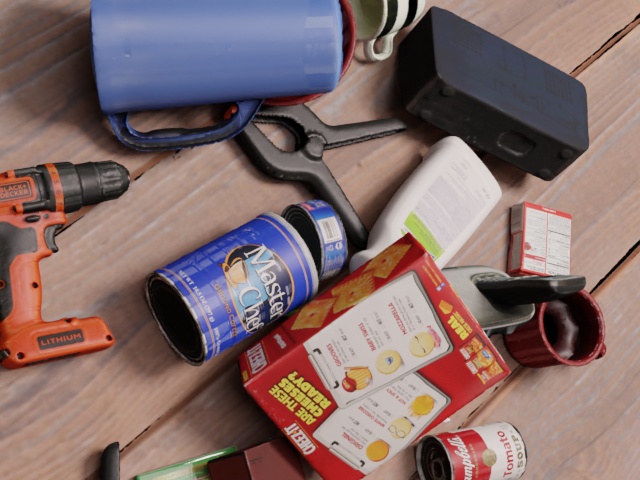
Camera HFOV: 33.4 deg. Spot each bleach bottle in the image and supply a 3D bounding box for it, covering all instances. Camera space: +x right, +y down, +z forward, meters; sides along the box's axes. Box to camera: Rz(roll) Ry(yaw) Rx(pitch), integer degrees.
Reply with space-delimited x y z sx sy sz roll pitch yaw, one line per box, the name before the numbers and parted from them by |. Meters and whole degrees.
bleach bottle | 0.100 -0.010 1.151 0.102 0.068 0.250 49 50 -3

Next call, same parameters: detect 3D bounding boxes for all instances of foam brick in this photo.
foam brick | -0.061 0.227 1.043 0.078 0.051 0.053 -5 75 -53

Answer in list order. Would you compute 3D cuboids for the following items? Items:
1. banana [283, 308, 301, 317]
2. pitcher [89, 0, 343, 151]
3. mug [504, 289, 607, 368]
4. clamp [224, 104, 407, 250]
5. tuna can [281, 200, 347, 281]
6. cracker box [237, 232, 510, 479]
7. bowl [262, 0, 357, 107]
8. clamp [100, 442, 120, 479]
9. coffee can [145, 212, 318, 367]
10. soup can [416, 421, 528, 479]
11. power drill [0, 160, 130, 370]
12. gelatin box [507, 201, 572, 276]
banana | 0.025 0.148 1.130 0.069 0.037 0.198 -25 88 -10
pitcher | -0.104 -0.184 1.056 0.242 0.149 0.145 -3 65 -7
mug | 0.276 0.109 1.232 0.117 0.082 0.093 26 68 -19
clamp | -0.003 -0.105 1.172 0.210 0.036 0.164 30 65 -14
tuna can | -0.007 0.001 1.118 0.033 0.086 0.086 -14 85 -30
cracker box | 0.052 0.121 1.046 0.214 0.072 0.164 -36 112 4
bowl | -0.043 -0.214 1.149 0.162 0.055 0.162 0 80 -3
clamp | -0.190 0.277 0.988 0.120 0.039 0.171 37 70 4
coffee can | -0.087 0.047 1.058 0.140 0.103 0.103 -29 92 -28
soup can | 0.164 0.237 1.157 0.102 0.069 0.068 -5 80 -28
power drill | -0.253 0.019 1.012 0.184 0.057 0.188 -12 81 -24
gelatin box | 0.264 0.005 1.281 0.073 0.030 0.089 13 73 -24
